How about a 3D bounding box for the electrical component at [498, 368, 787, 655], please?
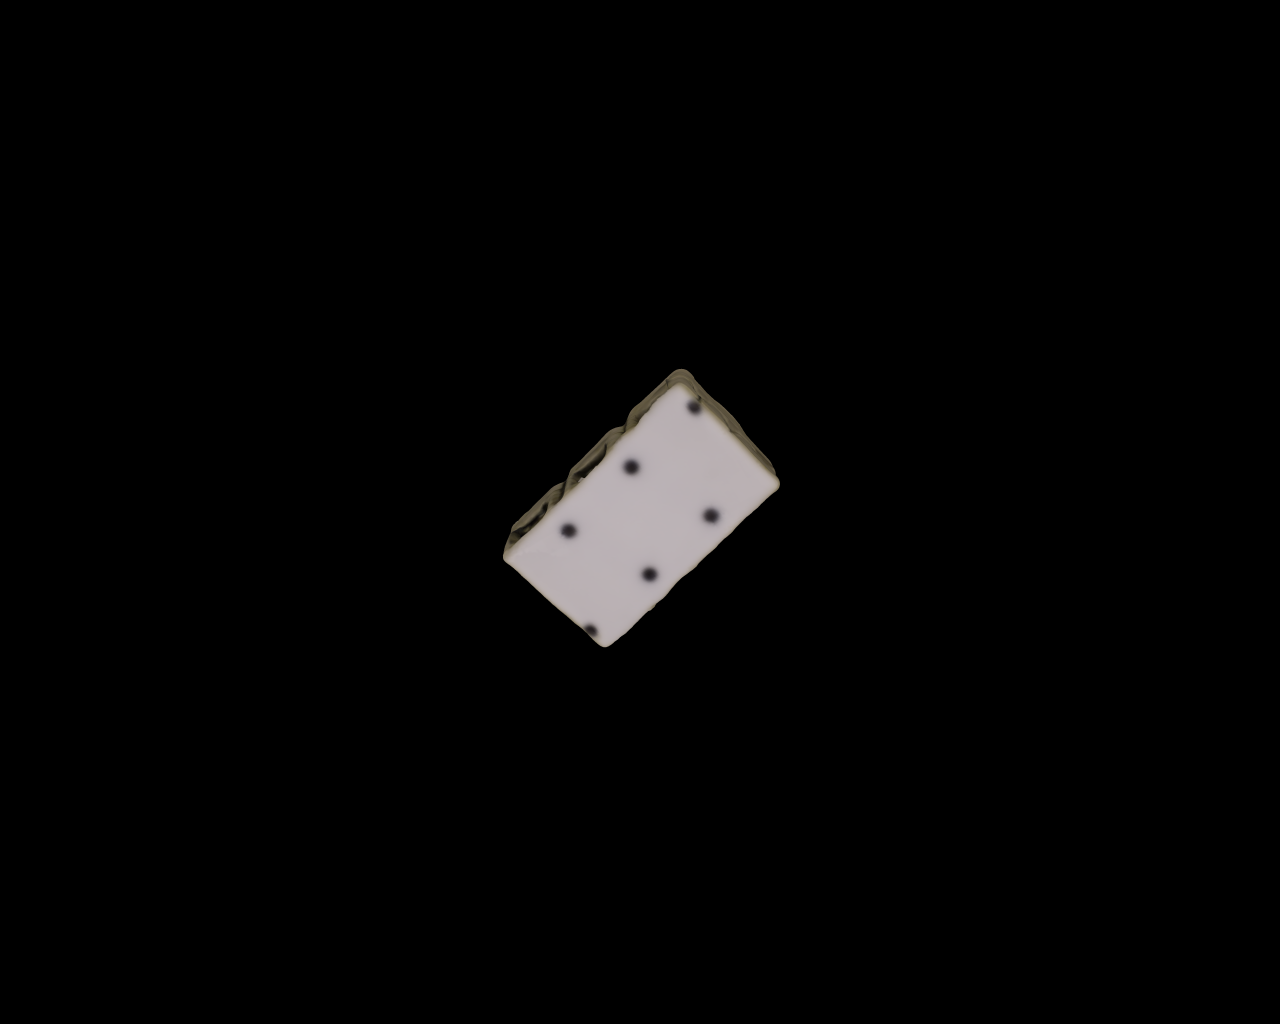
[{"bbox_3d":[0.001,-0.003,0.650,0.150,0.089,0.062,-43,12,11],"label":"electrical component"}]
